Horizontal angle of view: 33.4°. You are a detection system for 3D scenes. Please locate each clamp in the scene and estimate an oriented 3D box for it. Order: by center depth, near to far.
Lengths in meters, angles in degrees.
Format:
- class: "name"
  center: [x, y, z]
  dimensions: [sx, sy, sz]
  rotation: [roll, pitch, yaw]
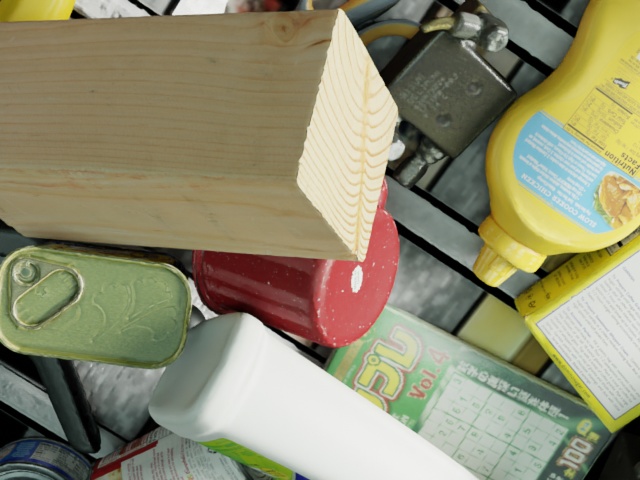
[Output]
- class: "clamp"
  center: [-0.169, 0.053, 0.659]
  dimensions: [0.171, 0.039, 0.120]
  rotation: [32, 96, -5]

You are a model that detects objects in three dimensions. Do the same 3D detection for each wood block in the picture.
- class: "wood block"
  center: [-0.077, -0.052, 0.540]
  dimensions: [0.206, 0.090, 0.091]
  rotation: [3, 66, 25]

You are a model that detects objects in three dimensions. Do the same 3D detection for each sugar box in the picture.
- class: "sugar box"
  center: [0.210, 0.023, 0.612]
  dimensions: [0.176, 0.048, 0.093]
  rotation: [-38, 102, 12]

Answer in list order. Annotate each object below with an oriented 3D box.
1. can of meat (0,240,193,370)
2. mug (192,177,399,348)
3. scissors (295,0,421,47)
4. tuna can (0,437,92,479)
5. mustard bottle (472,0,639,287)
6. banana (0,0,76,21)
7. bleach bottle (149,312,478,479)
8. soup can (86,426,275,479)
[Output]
- class: "can of meat"
  center: [-0.123, 0.032, 0.596]
  dimensions: [0.102, 0.084, 0.057]
  rotation: [8, 94, -7]
- class: "mug"
  center: [-0.004, 0.001, 0.593]
  dimensions: [0.082, 0.117, 0.093]
  rotation: [18, 153, 32]
- class: "scissors"
  center: [-0.019, -0.092, 0.611]
  dimensions: [0.202, 0.016, 0.096]
  rotation: [-36, 102, 15]
- class: "tuna can"
  center: [-0.188, 0.176, 0.705]
  dimensions: [0.086, 0.033, 0.086]
  rotation: [2, 108, 5]
- class: "mustard bottle"
  center: [0.148, -0.052, 0.586]
  dimensions: [0.096, 0.058, 0.192]
  rotation: [34, 108, -7]
- class: "banana"
  center: [-0.200, -0.108, 0.611]
  dimensions: [0.198, 0.037, 0.069]
  rotation: [-30, 103, 14]
- class: "bleach bottle"
  center: [0.030, 0.131, 0.611]
  dimensions: [0.250, 0.103, 0.068]
  rotation: [32, 70, -18]
- class: "soup can"
  center: [-0.085, 0.147, 0.669]
  dimensions: [0.102, 0.068, 0.068]
  rotation: [-28, 104, 13]
